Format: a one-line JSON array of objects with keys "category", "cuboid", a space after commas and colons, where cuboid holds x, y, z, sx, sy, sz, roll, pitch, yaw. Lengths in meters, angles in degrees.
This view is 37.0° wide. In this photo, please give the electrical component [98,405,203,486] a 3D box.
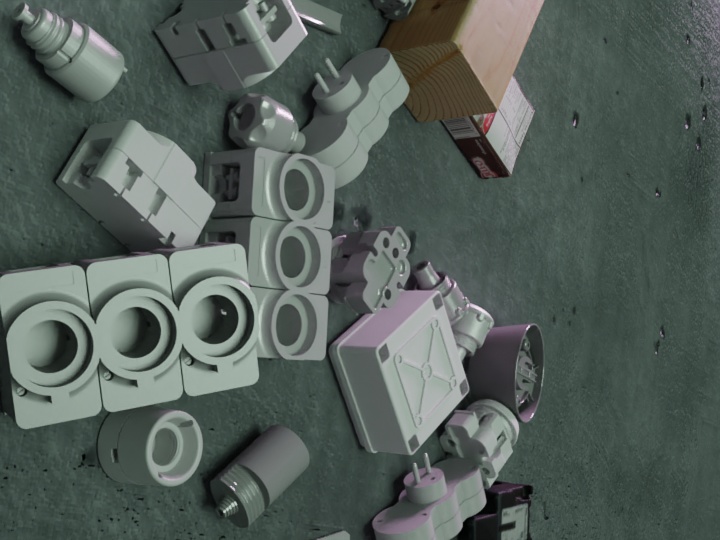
[{"category": "electrical component", "cuboid": [-0.140, 0.118, 0.723, 0.055, 0.047, 0.055, 1, 88, -52]}]

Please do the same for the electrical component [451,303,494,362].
[{"category": "electrical component", "cuboid": [0.097, 0.064, 1.026, 0.048, 0.048, 0.062, 42, 65, -43]}]

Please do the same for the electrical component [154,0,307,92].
[{"category": "electrical component", "cuboid": [-0.089, -0.164, 0.758, 0.050, 0.089, 0.055, -56, 130, -36]}]

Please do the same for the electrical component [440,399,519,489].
[{"category": "electrical component", "cuboid": [0.118, 0.162, 1.039, 0.057, 0.058, 0.078, -44, 121, -39]}]

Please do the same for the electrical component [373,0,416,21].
[{"category": "electrical component", "cuboid": [0.036, -0.251, 0.959, 0.040, 0.040, 0.046, 45, 61, -41]}]

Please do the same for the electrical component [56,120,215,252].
[{"category": "electrical component", "cuboid": [-0.146, -0.055, 0.716, 0.089, 0.050, 0.055, 48, 54, -40]}]

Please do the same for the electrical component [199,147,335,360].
[{"category": "electrical component", "cuboid": [-0.067, -0.009, 0.805, 0.089, 0.062, 0.150, 9, 82, -51]}]

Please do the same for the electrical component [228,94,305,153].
[{"category": "electrical component", "cuboid": [-0.068, -0.107, 0.821, 0.062, 0.043, 0.043, 21, 73, -51]}]

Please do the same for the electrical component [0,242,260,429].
[{"category": "electrical component", "cuboid": [-0.144, 0.036, 0.661, 0.150, 0.062, 0.089, -9, 97, -26]}]

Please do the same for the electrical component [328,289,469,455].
[{"category": "electrical component", "cuboid": [0.036, 0.087, 0.938, 0.109, 0.056, 0.108, -40, 119, -45]}]

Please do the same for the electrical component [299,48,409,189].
[{"category": "electrical component", "cuboid": [-0.015, -0.138, 0.881, 0.073, 0.052, 0.138, 56, 48, -34]}]

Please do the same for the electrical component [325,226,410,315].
[{"category": "electrical component", "cuboid": [0.000, 0.000, 0.893, 0.058, 0.057, 0.078, 53, 51, -37]}]

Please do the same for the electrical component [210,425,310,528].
[{"category": "electrical component", "cuboid": [-0.079, 0.156, 0.802, 0.081, 0.043, 0.043, -40, 120, -44]}]

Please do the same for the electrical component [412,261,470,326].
[{"category": "electrical component", "cuboid": [0.069, 0.021, 0.992, 0.048, 0.048, 0.062, -50, 120, -40]}]

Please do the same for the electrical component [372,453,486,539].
[{"category": "electrical component", "cuboid": [0.061, 0.203, 0.969, 0.138, 0.052, 0.073, -31, 113, -48]}]

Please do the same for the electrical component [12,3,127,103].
[{"category": "electrical component", "cuboid": [-0.185, -0.139, 0.677, 0.078, 0.040, 0.040, 39, 60, -44]}]

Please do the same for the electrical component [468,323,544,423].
[{"category": "electrical component", "cuboid": [0.154, 0.103, 1.080, 0.099, 0.064, 0.099, 2, 88, -52]}]
